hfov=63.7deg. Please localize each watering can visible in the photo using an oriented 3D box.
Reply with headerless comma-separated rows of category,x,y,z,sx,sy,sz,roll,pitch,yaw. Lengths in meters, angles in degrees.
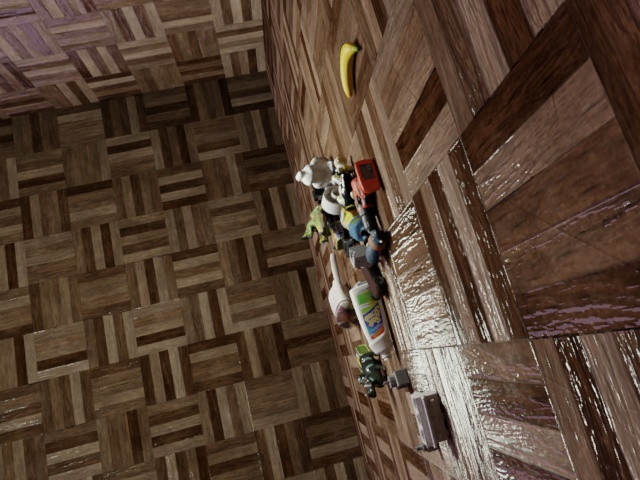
watering can,0.093,0.250,2.333,0.229,0.104,0.340,-115,14,-59

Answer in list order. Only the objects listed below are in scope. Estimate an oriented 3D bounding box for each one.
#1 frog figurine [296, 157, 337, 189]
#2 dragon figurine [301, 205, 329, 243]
frog figurine,-0.021,-0.266,2.080,0.134,0.160,0.125,85,171,-48
dragon figurine,0.007,-0.111,2.203,0.407,0.122,0.245,147,136,-76
